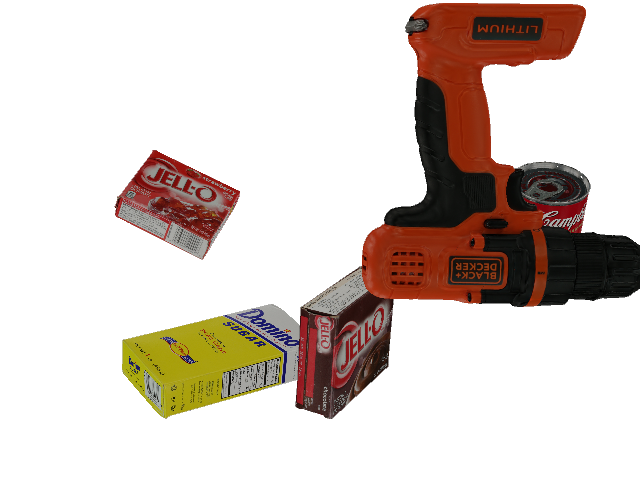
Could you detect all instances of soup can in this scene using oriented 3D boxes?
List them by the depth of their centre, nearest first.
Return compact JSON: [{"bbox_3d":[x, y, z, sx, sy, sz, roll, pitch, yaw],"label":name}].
[{"bbox_3d":[0.198,-0.009,0.953,0.068,0.102,0.068,1,35,-1],"label":"soup can"}]

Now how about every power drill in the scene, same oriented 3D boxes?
[{"bbox_3d":[0.120,-0.051,0.661,0.184,0.188,0.057,1,8,-7],"label":"power drill"}]

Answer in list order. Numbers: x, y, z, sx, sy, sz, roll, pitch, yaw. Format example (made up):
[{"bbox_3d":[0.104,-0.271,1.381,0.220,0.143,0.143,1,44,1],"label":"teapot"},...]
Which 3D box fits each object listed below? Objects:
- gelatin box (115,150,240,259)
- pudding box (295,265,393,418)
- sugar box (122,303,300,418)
[{"bbox_3d":[-0.126,-0.033,0.940,0.089,0.030,0.073,27,43,0],"label":"gelatin box"},{"bbox_3d":[0.021,0.080,0.874,0.039,0.090,0.113,13,23,23],"label":"pudding box"},{"bbox_3d":[-0.098,0.116,1.062,0.175,0.048,0.093,-15,33,-31],"label":"sugar box"}]
